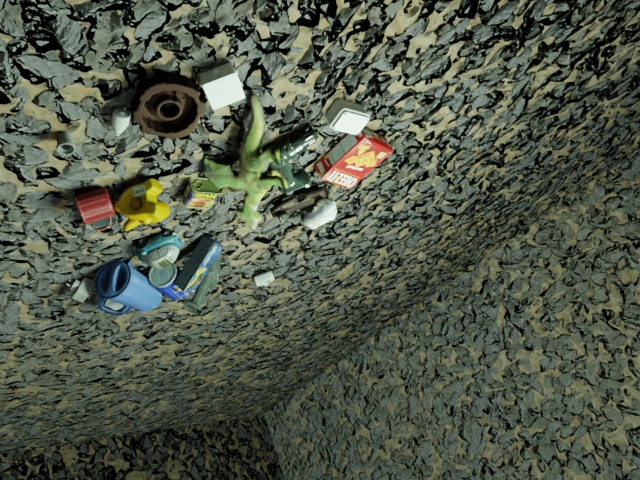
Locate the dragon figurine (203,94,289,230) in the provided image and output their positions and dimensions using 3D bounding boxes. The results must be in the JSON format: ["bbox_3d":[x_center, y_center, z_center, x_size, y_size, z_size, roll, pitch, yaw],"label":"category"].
[{"bbox_3d":[-0.224,-0.209,1.480,0.242,0.125,0.402,-10,122,10],"label":"dragon figurine"}]

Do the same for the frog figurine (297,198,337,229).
[{"bbox_3d":[0.006,-0.094,1.872,0.137,0.125,0.157,-49,135,4],"label":"frog figurine"}]
